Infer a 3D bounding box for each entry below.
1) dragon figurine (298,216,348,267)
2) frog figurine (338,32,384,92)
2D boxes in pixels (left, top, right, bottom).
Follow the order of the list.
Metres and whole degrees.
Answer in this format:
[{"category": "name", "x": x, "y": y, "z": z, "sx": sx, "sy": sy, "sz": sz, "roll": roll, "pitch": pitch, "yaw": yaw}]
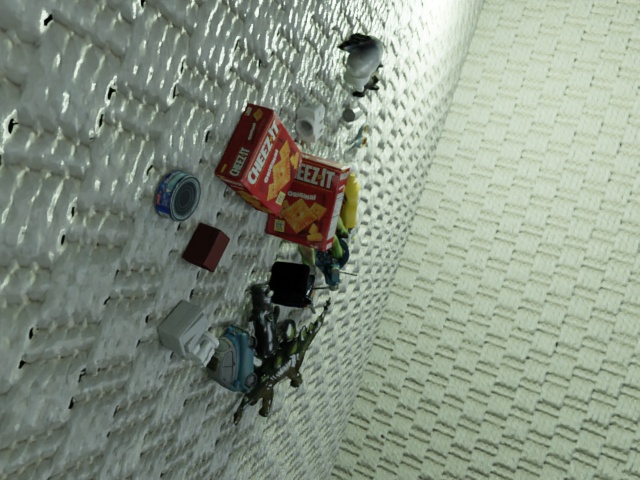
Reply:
[{"category": "dragon figurine", "x": 0.005, "y": -0.076, "z": 1.508, "sx": 0.237, "sy": 0.122, "sz": 0.420, "roll": 76, "pitch": 20, "yaw": -48}, {"category": "frog figurine", "x": 0.119, "y": -0.478, "z": 1.419, "sx": 0.141, "sy": 0.122, "sz": 0.156, "roll": -80, "pitch": 161, "yaw": -48}]
